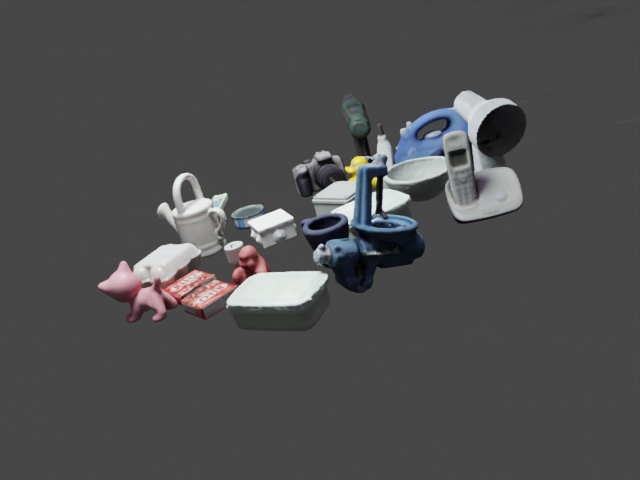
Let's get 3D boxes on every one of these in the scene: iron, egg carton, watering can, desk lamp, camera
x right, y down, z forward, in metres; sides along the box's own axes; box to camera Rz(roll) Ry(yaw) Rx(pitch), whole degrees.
[{"bbox_3d":[0.299,-0.282,1.554,0.258,0.142,0.118,-19,23,-10],"label":"iron"},{"bbox_3d":[-0.329,0.061,1.240,0.107,0.069,0.150,-3,26,26],"label":"egg carton"},{"bbox_3d":[-0.302,-0.060,1.341,0.172,0.194,0.101,-12,23,6],"label":"watering can"},{"bbox_3d":[0.366,-0.222,1.282,0.118,0.214,0.203,-18,23,-8],"label":"desk lamp"},{"bbox_3d":[0.005,-0.178,1.547,0.143,0.101,0.136,-18,23,-7],"label":"camera"}]

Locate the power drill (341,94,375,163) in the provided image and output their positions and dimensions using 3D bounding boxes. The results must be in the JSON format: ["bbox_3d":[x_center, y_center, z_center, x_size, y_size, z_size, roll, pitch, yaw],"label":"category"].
[{"bbox_3d":[0.109,-0.293,1.611,0.075,0.209,0.229,-14,23,1],"label":"power drill"}]

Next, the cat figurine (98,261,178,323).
[{"bbox_3d":[-0.356,0.097,1.110,0.127,0.118,0.067,-7,24,19],"label":"cat figurine"}]

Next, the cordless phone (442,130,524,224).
[{"bbox_3d":[0.319,-0.134,1.143,0.147,0.185,0.094,-14,23,3],"label":"cordless phone"}]

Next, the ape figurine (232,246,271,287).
[{"bbox_3d":[-0.132,0.054,1.105,0.077,0.092,0.076,9,33,44],"label":"ape figurine"}]

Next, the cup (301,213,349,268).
[{"bbox_3d":[0.010,0.004,1.130,0.092,0.095,0.117,-32,28,-34],"label":"cup"}]

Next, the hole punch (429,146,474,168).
[{"bbox_3d":[0.336,-0.222,1.458,0.109,0.091,0.101,-21,23,-13],"label":"hole punch"}]

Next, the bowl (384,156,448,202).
[{"bbox_3d":[0.235,-0.135,1.341,0.167,0.075,0.167,-13,23,6],"label":"bowl"}]

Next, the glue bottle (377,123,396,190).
[{"bbox_3d":[0.164,-0.205,1.417,0.037,0.173,0.078,-8,24,17],"label":"glue bottle"}]

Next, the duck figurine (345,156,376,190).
[{"bbox_3d":[0.114,-0.178,1.500,0.104,0.086,0.077,-11,23,9],"label":"duck figurine"}]

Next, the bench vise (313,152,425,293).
[{"bbox_3d":[0.086,-0.028,0.996,0.121,0.220,0.208,10,33,45],"label":"bench vise"}]
